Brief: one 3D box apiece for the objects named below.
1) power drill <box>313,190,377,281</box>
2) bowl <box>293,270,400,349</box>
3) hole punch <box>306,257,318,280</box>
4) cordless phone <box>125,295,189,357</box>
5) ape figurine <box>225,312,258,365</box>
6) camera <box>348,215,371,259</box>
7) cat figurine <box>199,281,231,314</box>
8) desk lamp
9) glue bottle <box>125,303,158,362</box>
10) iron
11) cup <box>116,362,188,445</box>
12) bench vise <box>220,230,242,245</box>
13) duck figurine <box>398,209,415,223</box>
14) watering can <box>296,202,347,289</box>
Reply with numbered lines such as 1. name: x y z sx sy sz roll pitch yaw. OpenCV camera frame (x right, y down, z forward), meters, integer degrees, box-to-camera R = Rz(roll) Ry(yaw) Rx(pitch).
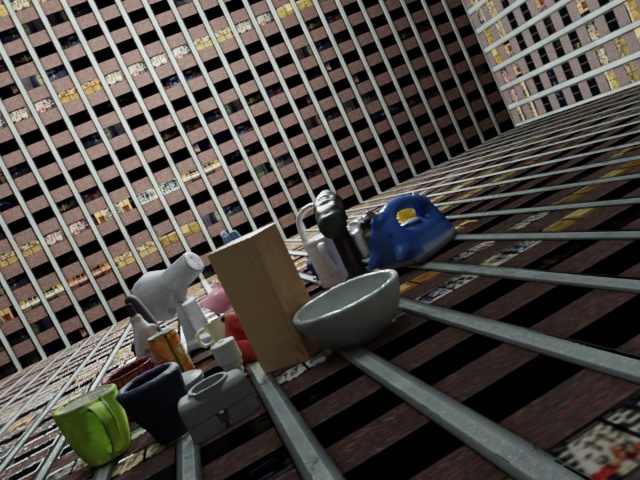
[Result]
1. power drill: 0.046 -0.005 1.210 0.075 0.208 0.229 -25 6 4
2. bowl: 0.050 0.110 0.831 0.167 0.075 0.167 -25 6 3
3. hole punch: 0.021 0.041 1.488 0.108 0.091 0.101 -22 7 29
4. cordless phone: -0.378 0.203 1.261 0.094 0.185 0.147 -29 7 -34
5. ape figurine: -0.139 0.170 1.008 0.076 0.092 0.078 -22 7 27
6. camera: 0.124 -0.019 1.541 0.143 0.101 0.136 -28 7 -24
7. cat figurine: -0.223 0.151 1.402 0.127 0.118 0.067 -24 6 15
8. desk lamp: -0.310 0.146 1.340 0.203 0.213 0.118 -23 7 23
9. glue bottle: -0.352 0.207 1.171 0.078 0.173 0.037 -28 7 -25
10. iron: 0.191 -0.035 1.197 0.118 0.141 0.259 -19 9 46
11. cup: -0.223 0.231 0.803 0.092 0.095 0.117 -27 6 -17
12. bench vise: -0.161 0.059 1.462 0.207 0.220 0.122 -22 7 26
13. duck figurine: 0.219 -0.042 1.420 0.105 0.086 0.077 -30 7 -36
14. watering can: 0.010 0.006 1.338 0.101 0.194 0.172 -27 6 -13
